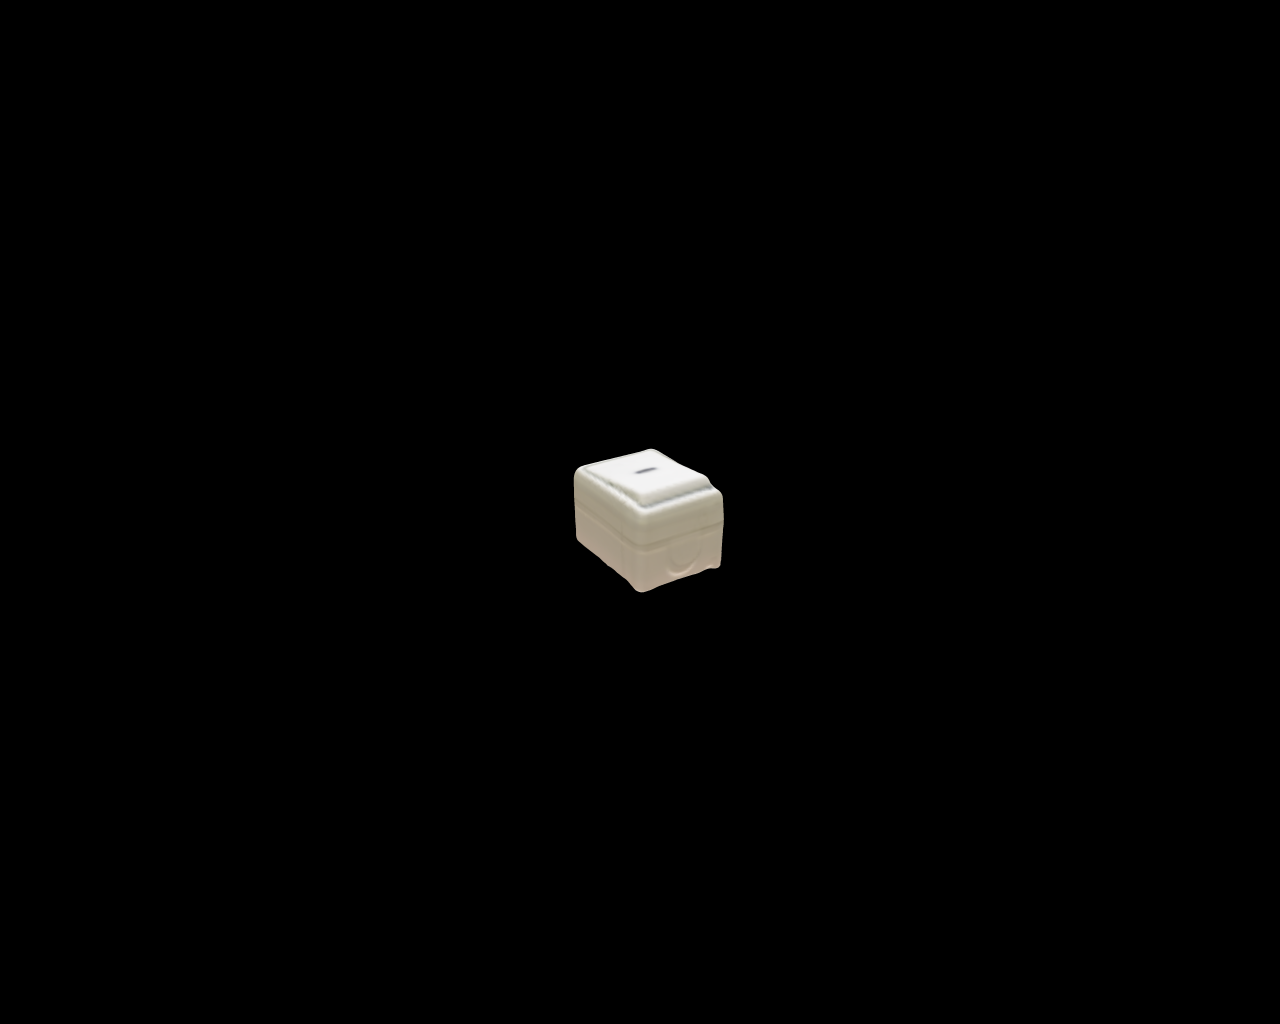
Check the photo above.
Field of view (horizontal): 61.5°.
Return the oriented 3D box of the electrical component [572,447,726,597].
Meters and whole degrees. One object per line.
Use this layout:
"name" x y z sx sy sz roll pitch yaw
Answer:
"electrical component" 0.001 -0.003 0.650 0.062 0.061 0.096 -16 31 -28
